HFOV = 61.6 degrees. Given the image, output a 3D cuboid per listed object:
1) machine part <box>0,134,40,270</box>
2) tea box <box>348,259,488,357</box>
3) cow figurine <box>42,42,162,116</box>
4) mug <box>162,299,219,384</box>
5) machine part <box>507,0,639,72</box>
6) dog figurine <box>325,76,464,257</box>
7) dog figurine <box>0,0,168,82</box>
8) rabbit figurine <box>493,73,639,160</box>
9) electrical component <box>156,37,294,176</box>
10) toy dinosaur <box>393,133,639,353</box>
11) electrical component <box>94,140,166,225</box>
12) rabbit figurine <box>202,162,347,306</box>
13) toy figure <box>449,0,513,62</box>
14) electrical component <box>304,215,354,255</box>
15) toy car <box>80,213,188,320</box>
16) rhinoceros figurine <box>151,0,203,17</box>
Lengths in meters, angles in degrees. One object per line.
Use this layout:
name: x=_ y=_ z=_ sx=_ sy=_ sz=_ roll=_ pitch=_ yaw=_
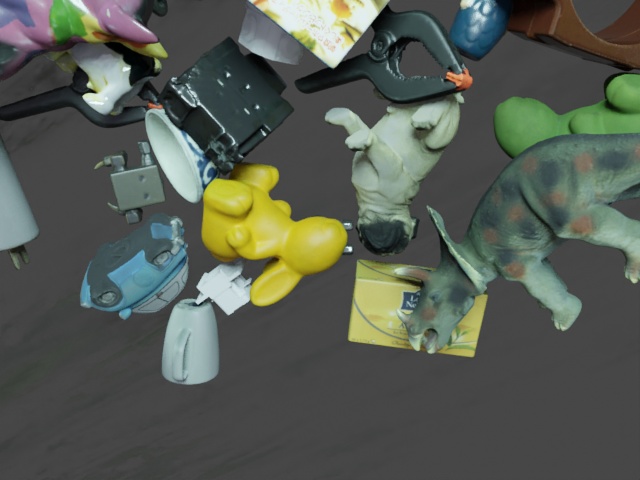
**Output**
machine part: x=-0.440 y=-0.073 z=0.709 sx=0.079 sy=0.079 sz=0.243 roll=-7 pitch=111 yaw=9
tea box: x=0.127 y=0.090 z=0.720 sx=0.170 sy=0.068 sz=0.098 roll=6 pitch=113 yaw=5
cow figurine: x=-0.264 y=-0.229 z=0.604 sx=0.098 sy=0.068 sz=0.167 roll=-41 pitch=97 yaw=4
mug: x=-0.187 y=0.142 z=0.758 sx=0.081 sy=0.109 sz=0.107 roll=5 pitch=100 yaw=9
machine part: x=0.287 y=-0.280 z=0.517 sx=0.201 sy=0.087 sz=0.201 roll=8 pitch=110 yaw=-19
dog figurine: x=0.108 y=-0.083 z=0.650 sx=0.172 sy=0.121 sz=0.190 roll=-19 pitch=128 yaw=7
dog figurine: x=-0.265 y=-0.208 z=0.523 sx=0.219 sy=0.108 sz=0.191 roll=20 pitch=91 yaw=-9
rabbit figurine: x=0.287 y=-0.115 z=0.616 sx=0.170 sy=0.121 sz=0.158 roll=9 pitch=121 yaw=22
electrical component: x=-0.099 y=-0.159 z=0.614 sx=0.115 sy=0.134 sz=0.058 roll=47 pitch=143 yaw=-15
toy dinosaur: x=0.236 y=-0.028 z=0.557 sx=0.192 sy=0.131 sz=0.404 roll=37 pitch=127 yaw=2
electrical component: x=-0.249 y=-0.074 z=0.709 sx=0.078 sy=0.045 sz=0.102 roll=-21 pitch=114 yaw=-16
rabbit figurine: x=-0.055 y=0.001 z=0.666 sx=0.173 sy=0.122 sz=0.162 roll=15 pitch=110 yaw=6
toy figure: x=0.194 y=-0.271 z=0.574 sx=0.058 sy=0.064 sz=0.154 roll=41 pitch=109 yaw=30
electrical component: x=-0.001 y=-0.002 z=0.721 sx=0.094 sy=0.021 sz=0.063 roll=0 pitch=112 yaw=7
toy car: x=-0.236 y=0.044 z=0.731 sx=0.162 sy=0.109 sz=0.102 roll=-32 pitch=128 yaw=5
rhinoceros figurine: x=-0.218 y=-0.312 z=0.598 sx=0.190 sy=0.073 sz=0.112 roll=26 pitch=102 yaw=-3
